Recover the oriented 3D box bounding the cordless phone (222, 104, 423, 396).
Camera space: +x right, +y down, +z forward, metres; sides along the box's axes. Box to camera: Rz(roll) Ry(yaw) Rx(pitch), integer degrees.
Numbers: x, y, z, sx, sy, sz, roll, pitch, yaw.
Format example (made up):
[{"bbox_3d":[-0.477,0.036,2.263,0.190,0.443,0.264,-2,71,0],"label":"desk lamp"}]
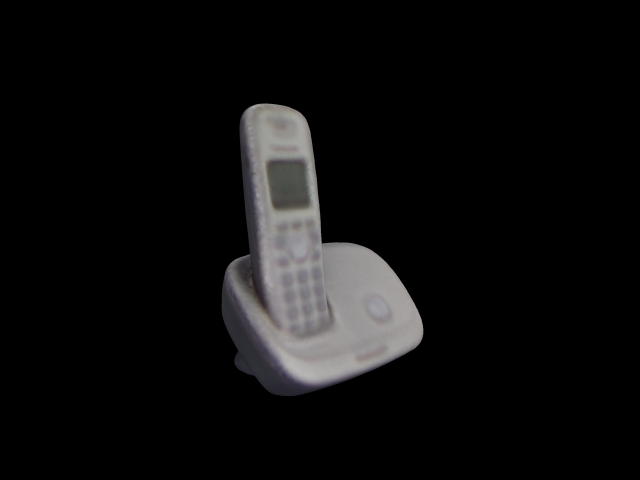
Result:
[{"bbox_3d":[0.004,0.001,0.400,0.093,0.185,0.148,8,12,43],"label":"cordless phone"}]
